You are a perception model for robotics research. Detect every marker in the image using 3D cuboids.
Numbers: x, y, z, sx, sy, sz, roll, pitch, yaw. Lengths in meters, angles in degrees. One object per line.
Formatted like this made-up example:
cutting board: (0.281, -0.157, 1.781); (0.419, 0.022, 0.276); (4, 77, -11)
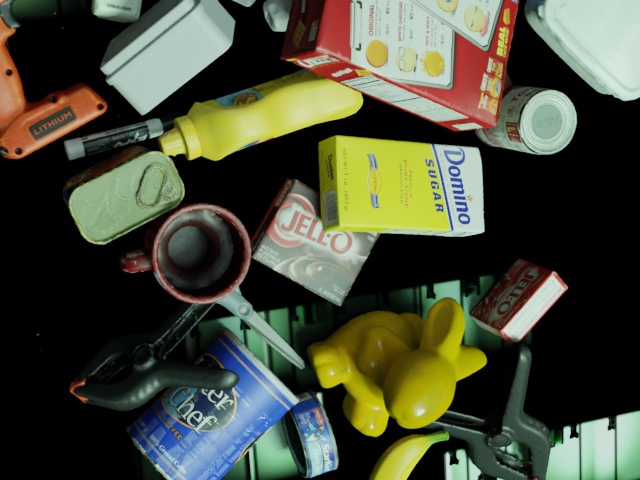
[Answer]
marker: (-0.182, -0.100, 1.016); (0.121, 0.020, 0.020); (-17, 106, -16)

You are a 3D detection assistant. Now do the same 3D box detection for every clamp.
clamp: (0.186, 0.212, 1.186); (0.165, 0.036, 0.210); (-22, 124, 15)
clamp: (-0.159, 0.108, 1.032); (0.171, 0.120, 0.039); (-14, 136, 11)

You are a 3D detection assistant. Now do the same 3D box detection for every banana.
banana: (0.081, 0.293, 1.170); (0.070, 0.037, 0.198); (18, 102, 11)

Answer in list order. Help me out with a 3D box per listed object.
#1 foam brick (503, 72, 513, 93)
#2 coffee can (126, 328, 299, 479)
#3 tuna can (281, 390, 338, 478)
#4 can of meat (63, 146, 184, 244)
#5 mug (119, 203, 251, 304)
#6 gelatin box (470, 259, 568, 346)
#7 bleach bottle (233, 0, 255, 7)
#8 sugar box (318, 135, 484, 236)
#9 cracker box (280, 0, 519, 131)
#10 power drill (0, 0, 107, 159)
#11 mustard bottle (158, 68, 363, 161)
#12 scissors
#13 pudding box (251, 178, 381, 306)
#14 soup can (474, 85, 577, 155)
foam brick: (0.151, -0.177, 1.104); (0.053, 0.051, 0.078); (-40, 111, -10)
coffee can: (-0.105, 0.172, 1.052); (0.140, 0.103, 0.102); (-45, 112, -7)
tuna can: (-0.012, 0.201, 1.102); (0.033, 0.086, 0.086); (-16, 106, -15)
can of meat: (-0.185, -0.045, 0.990); (0.102, 0.084, 0.057); (-29, 109, -13)
mug: (-0.131, 0.011, 1.005); (0.117, 0.082, 0.093); (-15, 101, -17)
gelatin box: (0.215, 0.066, 1.163); (0.089, 0.073, 0.030); (-47, 112, -5)
bleach bottle: (-0.008, -0.291, 1.019); (0.250, 0.068, 0.102); (-33, 108, -9)
sugar box: (0.085, -0.053, 1.085); (0.176, 0.048, 0.093); (1, 83, -26)
cracker box: (0.080, -0.210, 0.984); (0.213, 0.072, 0.164); (17, 79, -32)
power drill: (-0.268, -0.181, 0.950); (0.184, 0.057, 0.187); (-32, 107, -10)
mustard bottle: (-0.062, -0.119, 1.014); (0.191, 0.096, 0.058); (-20, 108, -15)
scissors: (-0.076, 0.050, 1.086); (0.201, 0.016, 0.096); (29, 90, -23)
pudding box: (-0.007, 0.001, 1.088); (0.113, 0.039, 0.090); (30, 88, -23)
soup can: (0.211, -0.126, 1.108); (0.068, 0.102, 0.068); (-4, 102, -19)
